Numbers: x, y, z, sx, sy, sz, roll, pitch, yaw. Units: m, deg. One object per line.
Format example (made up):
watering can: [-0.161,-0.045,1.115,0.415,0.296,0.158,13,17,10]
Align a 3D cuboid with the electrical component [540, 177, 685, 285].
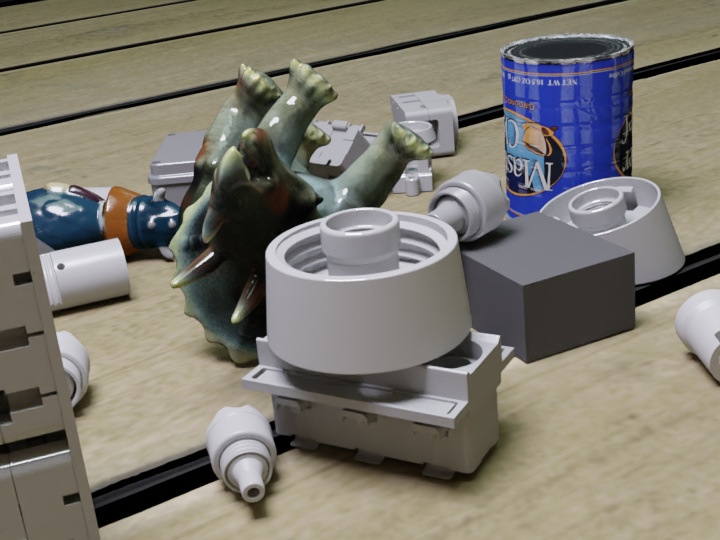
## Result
electrical component: [0.179,-0.024,0.780,0.099,0.064,0.099,-17,25,8]

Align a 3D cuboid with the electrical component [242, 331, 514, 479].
electrical component: [0.011,0.064,0.571,0.121,0.063,0.079,7,25,28]

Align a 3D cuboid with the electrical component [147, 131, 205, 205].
electrical component: [-0.147,-0.087,0.989,0.078,0.057,0.113,-5,22,1]

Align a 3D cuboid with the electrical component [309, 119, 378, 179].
electrical component: [-0.042,-0.102,0.975,0.121,0.063,0.078,12,68,37]

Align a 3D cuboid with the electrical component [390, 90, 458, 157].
electrical component: [0.067,-0.150,1.101,0.056,0.050,0.089,-8,22,-6]

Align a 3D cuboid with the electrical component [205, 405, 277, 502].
electrical component: [-0.059,0.096,0.548,0.035,0.035,0.061,-10,25,-11]

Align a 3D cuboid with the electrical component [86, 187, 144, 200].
electrical component: [-0.216,-0.050,0.932,0.081,0.043,0.043,0,23,14]

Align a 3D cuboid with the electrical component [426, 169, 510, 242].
electrical component: [0.065,-0.038,0.698,0.043,0.043,0.062,13,29,38]

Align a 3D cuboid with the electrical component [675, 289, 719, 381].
electrical component: [0.209,0.039,0.620,0.040,0.040,0.046,-7,28,-3]

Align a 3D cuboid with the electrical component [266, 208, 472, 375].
electrical component: [0.002,0.002,0.555,0.108,0.060,0.108,-5,22,2]

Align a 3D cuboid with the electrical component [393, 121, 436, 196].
electrical component: [0.047,-0.105,0.988,0.048,0.055,0.066,-3,22,5]

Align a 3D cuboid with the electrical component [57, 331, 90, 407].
electrical component: [-0.183,0.066,0.640,0.043,0.043,0.062,-9,24,-8]

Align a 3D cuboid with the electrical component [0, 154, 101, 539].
electrical component: [-0.157,0.056,0.465,0.060,0.186,0.105,-12,23,-16]

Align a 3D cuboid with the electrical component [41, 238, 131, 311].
electrical component: [-0.215,0.006,0.793,0.081,0.043,0.043,-13,23,-19]
